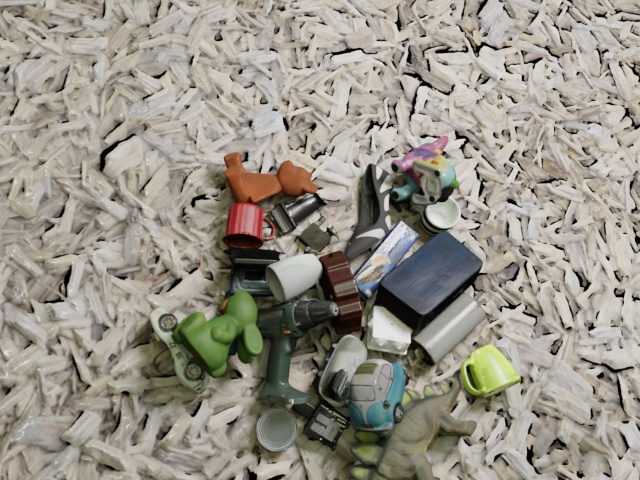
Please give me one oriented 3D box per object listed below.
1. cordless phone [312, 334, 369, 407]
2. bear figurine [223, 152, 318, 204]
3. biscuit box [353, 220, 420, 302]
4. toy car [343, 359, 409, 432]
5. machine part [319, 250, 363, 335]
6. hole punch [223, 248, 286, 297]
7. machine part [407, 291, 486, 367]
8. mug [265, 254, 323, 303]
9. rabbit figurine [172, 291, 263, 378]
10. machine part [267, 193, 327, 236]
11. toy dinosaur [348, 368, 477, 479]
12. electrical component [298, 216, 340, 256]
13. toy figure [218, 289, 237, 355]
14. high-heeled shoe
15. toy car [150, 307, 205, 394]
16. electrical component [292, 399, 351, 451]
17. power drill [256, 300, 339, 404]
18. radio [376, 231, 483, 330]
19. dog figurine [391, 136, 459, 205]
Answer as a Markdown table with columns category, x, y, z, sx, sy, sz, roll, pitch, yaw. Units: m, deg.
| category | x | y | z | sx | sy | sz | roll | pitch | yaw |
| --- | --- | --- | --- | --- | --- | --- | --- | --- | --- |
| cordless phone | 0.047 | 0.258 | 1.098 | 0.089 | 0.184 | 0.146 | 27 | 70 | 8 |
| bear figurine | -0.113 | -0.146 | 1.249 | 0.196 | 0.131 | 0.120 | -14 | 35 | 1 |
| biscuit box | 0.145 | 0.047 | 1.245 | 0.063 | 0.059 | 0.202 | 41 | 71 | 1 |
| toy car | 0.111 | 0.292 | 1.068 | 0.109 | 0.102 | 0.162 | -7 | 35 | 34 |
| machine part | 0.041 | 0.113 | 1.155 | 0.056 | 0.179 | 0.179 | -13 | 73 | -8 |
| hole punch | -0.146 | 0.069 | 1.194 | 0.142 | 0.116 | 0.092 | 0 | 105 | -6 |
| machine part | 0.287 | 0.200 | 1.202 | 0.243 | 0.079 | 0.079 | -38 | 79 | -17 |
| mug | -0.049 | 0.082 | 1.129 | 0.107 | 0.109 | 0.081 | -24 | 51 | -22 |
| rabbit figurine | -0.183 | 0.179 | 1.079 | 0.159 | 0.121 | 0.170 | 45 | 60 | 3 |
| machine part | -0.052 | -0.070 | 1.282 | 0.139 | 0.039 | 0.084 | -27 | 70 | -13 |
| toy dinosaur | 0.166 | 0.434 | 1.096 | 0.199 | 0.105 | 0.471 | 35 | 61 | 14 |
| electrical component | -0.004 | -0.003 | 1.259 | 0.102 | 0.045 | 0.078 | -39 | 80 | -17 |
| toy figure | -0.192 | 0.173 | 1.172 | 0.064 | 0.058 | 0.154 | 25 | 62 | -41 |
| high-heeled shoe | 0.105 | -0.073 | 1.263 | 0.145 | 0.086 | 0.249 | 53 | 54 | -9 |
| toy car | -0.297 | 0.233 | 1.128 | 0.056 | 0.073 | 0.202 | -27 | 75 | -18 |
| electrical component | -0.002 | 0.371 | 1.116 | 0.119 | 0.048 | 0.075 | 35 | 88 | 4 |
| power drill | -0.060 | 0.228 | 1.104 | 0.232 | 0.086 | 0.207 | -5 | 86 | 35 |
| radio | 0.248 | 0.089 | 1.204 | 0.229 | 0.073 | 0.131 | -35 | 61 | -25 |
| dog figurine | 0.273 | -0.175 | 1.282 | 0.192 | 0.108 | 0.219 | 12 | 35 | 40 |
